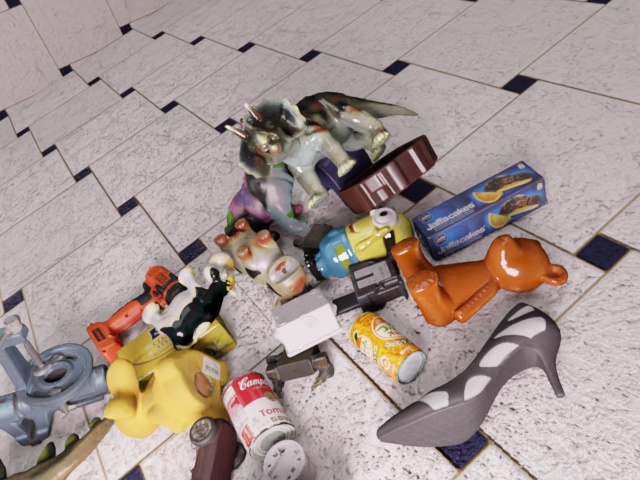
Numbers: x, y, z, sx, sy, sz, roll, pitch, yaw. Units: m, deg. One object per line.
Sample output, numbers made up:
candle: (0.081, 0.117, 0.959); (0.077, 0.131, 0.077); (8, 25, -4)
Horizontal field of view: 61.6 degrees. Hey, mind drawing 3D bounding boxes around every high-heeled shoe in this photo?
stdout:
high-heeled shoe: (0.178, 0.158, 0.661); (0.249, 0.086, 0.145); (-17, 38, 7)

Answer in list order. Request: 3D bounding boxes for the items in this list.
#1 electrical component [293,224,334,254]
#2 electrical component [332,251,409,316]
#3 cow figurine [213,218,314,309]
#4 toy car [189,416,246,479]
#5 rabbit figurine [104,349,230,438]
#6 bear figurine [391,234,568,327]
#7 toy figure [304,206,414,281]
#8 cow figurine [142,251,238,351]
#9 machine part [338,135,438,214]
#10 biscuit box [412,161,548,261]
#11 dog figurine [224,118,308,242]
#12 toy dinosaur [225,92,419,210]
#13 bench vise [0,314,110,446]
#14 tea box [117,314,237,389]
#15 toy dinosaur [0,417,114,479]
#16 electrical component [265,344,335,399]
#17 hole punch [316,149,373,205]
electrical component: (-0.002, -0.003, 0.969); (0.094, 0.021, 0.063); (4, 49, 33)
electrical component: (0.071, 0.073, 0.831); (0.119, 0.047, 0.075); (-19, 41, 9)
cow figurine: (-0.089, 0.045, 0.902); (0.085, 0.127, 0.195); (-43, 33, -17)
toy car: (-0.144, 0.320, 0.664); (0.053, 0.089, 0.202); (-11, 45, 19)
rabbit figurine: (-0.235, 0.237, 0.773); (0.173, 0.162, 0.122); (-32, 50, 24)
bear figurine: (0.216, 0.038, 0.727); (0.196, 0.131, 0.120); (-27, 33, 12)
toy figure: (0.065, 0.009, 0.876); (0.180, 0.089, 0.082); (-30, 44, 11)
cow figurine: (-0.182, 0.090, 0.835); (0.098, 0.068, 0.167); (26, 64, 36)
machine part: (0.117, -0.109, 0.922); (0.179, 0.056, 0.179); (-34, 7, 5)
biscuit box: (0.250, -0.045, 0.842); (0.203, 0.059, 0.063); (-28, 40, 0)
dog figurine: (-0.118, -0.106, 0.985); (0.192, 0.219, 0.108); (-21, 26, 8)
toy dinosaur: (0.006, -0.190, 0.912); (0.405, 0.192, 0.131); (-41, -5, -44)
bench vise: (-0.461, 0.215, 0.850); (0.224, 0.240, 0.129); (-9, 38, -2)
tea box: (-0.234, 0.176, 0.878); (0.169, 0.068, 0.098); (-37, 41, -9)
toy dinosaur: (-0.442, 0.391, 0.748); (0.471, 0.104, 0.199); (-38, 38, -18)
electrical component: (-0.031, 0.185, 0.777); (0.102, 0.045, 0.078); (-18, 13, 8)
hole punch: (0.039, -0.136, 1.020); (0.092, 0.115, 0.142); (21, 60, 32)
